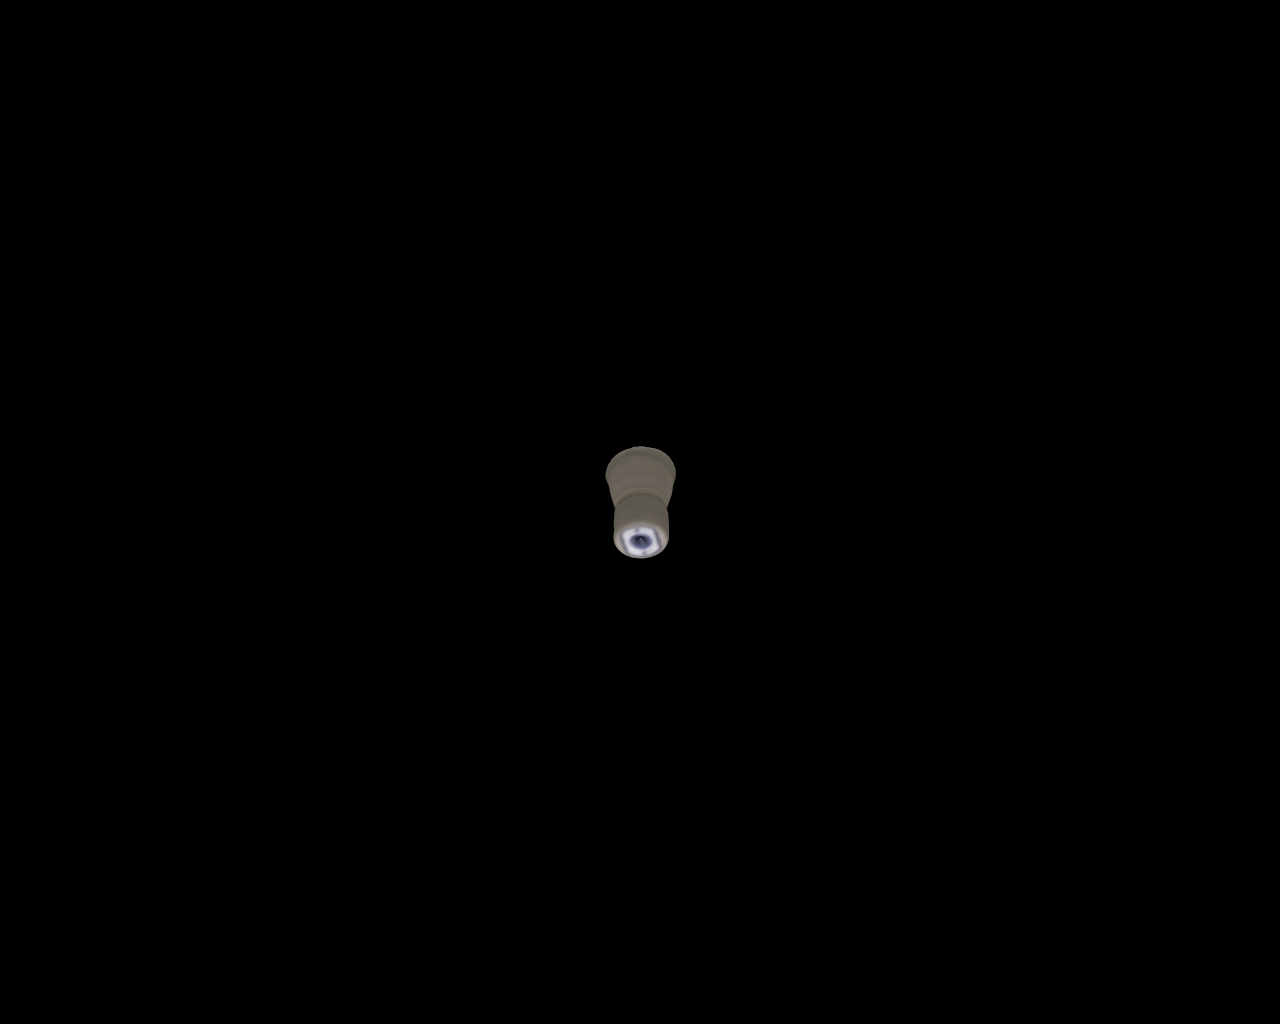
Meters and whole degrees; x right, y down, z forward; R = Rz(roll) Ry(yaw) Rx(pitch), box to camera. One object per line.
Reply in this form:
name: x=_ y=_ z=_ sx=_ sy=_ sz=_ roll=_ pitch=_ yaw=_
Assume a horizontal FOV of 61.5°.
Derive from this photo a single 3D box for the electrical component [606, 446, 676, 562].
electrical component: x=0.001 y=-0.003 z=0.650 sx=0.044 sy=0.044 sz=0.065 roll=0 pitch=44 yaw=0
